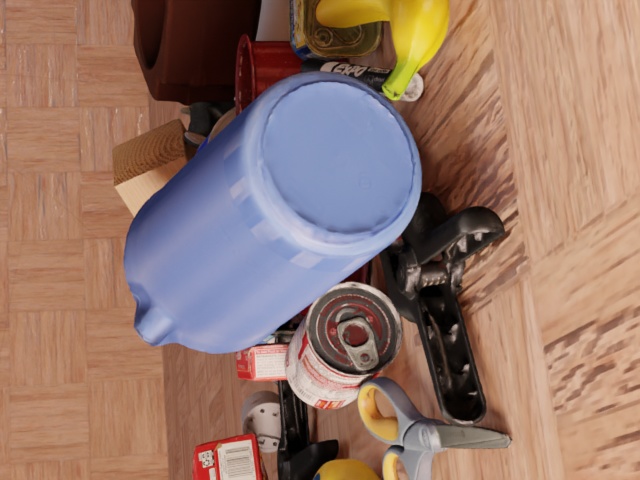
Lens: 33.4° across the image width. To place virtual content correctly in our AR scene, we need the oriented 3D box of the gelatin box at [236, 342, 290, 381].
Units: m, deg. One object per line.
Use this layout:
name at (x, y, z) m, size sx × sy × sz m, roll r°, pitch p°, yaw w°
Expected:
gelatin box at (-0.021, 0.098, 0.880) m, size 0.073 × 0.089 × 0.030 m, roll 158°, pitch 109°, yaw -77°

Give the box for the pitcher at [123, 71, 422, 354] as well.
pitcher at (-0.029, -0.020, 0.680) m, size 0.243 × 0.144 × 0.149 m, roll 146°, pitch 125°, yaw -63°

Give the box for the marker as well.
marker at (0.024, -0.109, 0.718) m, size 0.121 × 0.020 × 0.020 m, roll 21°, pitch 114°, yaw 53°

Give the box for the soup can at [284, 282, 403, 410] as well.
soup can at (0.014, 0.079, 0.772) m, size 0.102 × 0.068 × 0.068 m, roll 117°, pitch 149°, yaw -65°

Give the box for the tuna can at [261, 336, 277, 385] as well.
tuna can at (-0.060, 0.106, 1.074) m, size 0.086 × 0.033 × 0.086 m, roll 42°, pitch 168°, yaw 10°

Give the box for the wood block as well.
wood block at (-0.157, -0.027, 1.267) m, size 0.090 × 0.091 × 0.206 m, roll -107°, pitch -9°, yaw -53°

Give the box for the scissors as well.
scissors at (0.070, 0.136, 0.650) m, size 0.202 × 0.016 × 0.096 m, roll -164°, pitch 61°, yaw -68°

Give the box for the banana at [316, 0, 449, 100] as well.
banana at (0.039, -0.142, 0.653) m, size 0.037 × 0.069 × 0.198 m, roll 50°, pitch -174°, yaw -24°

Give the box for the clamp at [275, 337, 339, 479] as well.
clamp at (-0.017, 0.209, 0.995) m, size 0.164 × 0.036 × 0.210 m, roll -116°, pitch 25°, yaw -59°

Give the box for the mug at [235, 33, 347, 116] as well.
mug at (-0.025, -0.116, 0.886) m, size 0.117 × 0.081 × 0.093 m, roll 111°, pitch 154°, yaw -59°

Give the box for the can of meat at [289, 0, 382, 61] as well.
can of meat at (0.008, -0.183, 0.790) m, size 0.084 × 0.057 × 0.102 m, roll -154°, pitch 63°, yaw -77°

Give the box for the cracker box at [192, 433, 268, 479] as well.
cracker box at (-0.073, 0.322, 1.081) m, size 0.214 × 0.072 × 0.164 m, roll 82°, pitch 177°, yaw -51°

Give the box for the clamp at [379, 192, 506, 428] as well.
clamp at (0.065, 0.029, 0.613) m, size 0.171 × 0.039 × 0.120 m, roll -132°, pitch 47°, yaw -76°

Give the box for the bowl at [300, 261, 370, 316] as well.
bowl at (-0.006, 0.001, 0.879) m, size 0.162 × 0.055 × 0.162 m, roll 178°, pitch 90°, yaw -78°

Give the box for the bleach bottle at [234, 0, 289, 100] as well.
bleach bottle at (-0.040, -0.246, 0.982) m, size 0.102 × 0.068 × 0.251 m, roll -108°, pitch 23°, yaw -46°

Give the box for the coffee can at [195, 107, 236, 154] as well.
coffee can at (-0.066, -0.071, 1.025) m, size 0.140 × 0.102 × 0.103 m, roll 167°, pitch 101°, yaw -77°

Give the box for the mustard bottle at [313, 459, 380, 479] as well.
mustard bottle at (0.017, 0.216, 0.799) m, size 0.192 × 0.058 × 0.096 m, roll 118°, pitch 149°, yaw -65°
